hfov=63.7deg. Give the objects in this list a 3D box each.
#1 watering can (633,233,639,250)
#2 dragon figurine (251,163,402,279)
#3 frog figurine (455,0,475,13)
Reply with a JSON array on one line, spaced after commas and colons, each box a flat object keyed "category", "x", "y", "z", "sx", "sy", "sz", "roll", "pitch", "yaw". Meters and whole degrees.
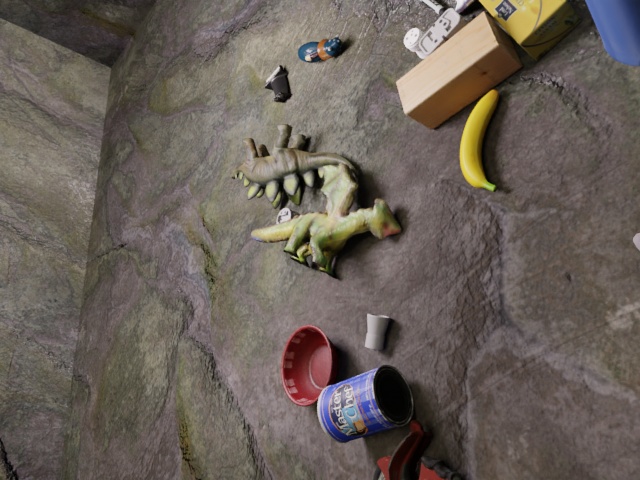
[{"category": "watering can", "x": 0.435, "y": 0.161, "z": 0.543, "sx": 0.103, "sy": 0.222, "sz": 0.354, "roll": 18, "pitch": 22, "yaw": -40}, {"category": "dragon figurine", "x": 0.003, "y": -0.058, "z": 1.150, "sx": 0.413, "sy": 0.244, "sz": 0.121, "roll": 22, "pitch": -6, "yaw": 43}, {"category": "frog figurine", "x": 0.256, "y": -0.535, "z": 1.007, "sx": 0.121, "sy": 0.159, "sz": 0.139, "roll": -44, "pitch": 8, "yaw": 16}]
